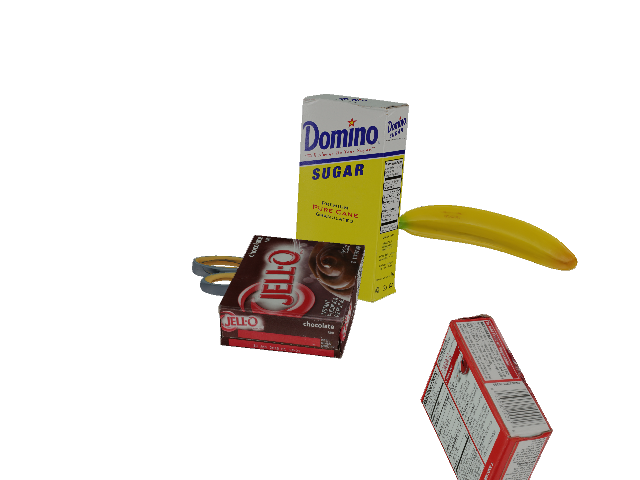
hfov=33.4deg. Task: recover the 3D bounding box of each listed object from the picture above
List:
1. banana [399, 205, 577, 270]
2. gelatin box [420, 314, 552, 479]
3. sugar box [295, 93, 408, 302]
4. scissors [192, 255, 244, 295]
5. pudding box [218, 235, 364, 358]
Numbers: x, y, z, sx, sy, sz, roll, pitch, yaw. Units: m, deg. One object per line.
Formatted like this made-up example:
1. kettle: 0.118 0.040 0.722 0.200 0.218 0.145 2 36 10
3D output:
1. banana: 0.167 -0.005 1.102 0.198 0.037 0.069 10 36 15
2. gelatin box: 0.093 0.099 0.609 0.030 0.073 0.089 -4 43 -18
3. sugar box: 0.026 -0.040 0.966 0.093 0.176 0.048 12 18 34
4. scissors: -0.042 0.041 1.144 0.202 0.016 0.096 5 21 6
5. pudding box: -0.019 0.039 0.790 0.090 0.039 0.113 6 27 8
